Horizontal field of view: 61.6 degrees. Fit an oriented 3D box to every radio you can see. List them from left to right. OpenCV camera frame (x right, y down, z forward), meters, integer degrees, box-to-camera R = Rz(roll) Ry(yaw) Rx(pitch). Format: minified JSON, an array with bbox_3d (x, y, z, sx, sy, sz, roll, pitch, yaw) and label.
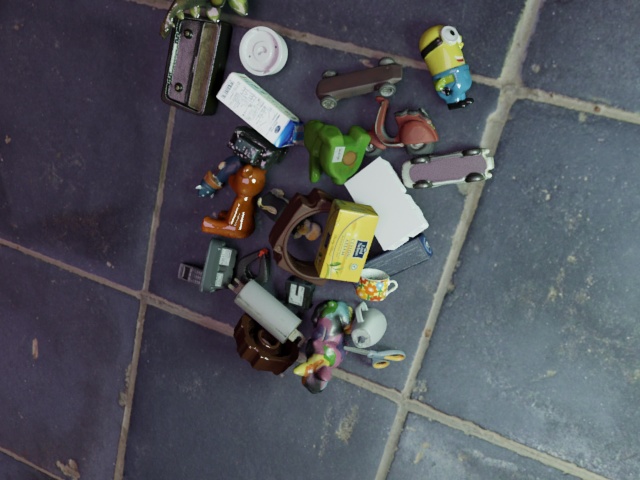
[{"bbox_3d":[-0.307,-0.433,1.326,0.131,0.073,0.229,20,106,12],"label":"radio"}]

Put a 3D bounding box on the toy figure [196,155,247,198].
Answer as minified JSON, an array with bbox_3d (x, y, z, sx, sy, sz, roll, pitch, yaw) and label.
[{"bbox_3d":[-0.254,-0.162,1.382,0.154,0.058,0.064,-30,114,19],"label":"toy figure"}]

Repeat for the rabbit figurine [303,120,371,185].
[{"bbox_3d":[0.023,-0.213,1.252,0.170,0.121,0.158,46,142,44],"label":"rabbit figurine"}]

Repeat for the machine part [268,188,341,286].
[{"bbox_3d":[-0.003,-0.004,1.270,0.201,0.087,0.201,27,108,-24],"label":"machine part"}]

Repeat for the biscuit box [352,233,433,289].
[{"bbox_3d":[0.168,0.054,1.291,0.203,0.059,0.062,-26,93,23],"label":"biscuit box"}]

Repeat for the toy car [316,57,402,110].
[{"bbox_3d":[0.088,-0.351,1.215,0.202,0.053,0.089,-7,61,18],"label":"toy car"}]

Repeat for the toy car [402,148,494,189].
[{"bbox_3d":[0.285,-0.159,1.204,0.202,0.056,0.073,-6,95,18],"label":"toy car"}]

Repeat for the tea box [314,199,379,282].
[{"bbox_3d":[0.058,0.003,1.200,0.098,0.068,0.169,8,113,-16],"label":"tea box"}]

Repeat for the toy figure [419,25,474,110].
[{"bbox_3d":[0.270,-0.367,1.146,0.089,0.082,0.180,-13,101,19],"label":"toy figure"}]

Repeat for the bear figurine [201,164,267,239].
[{"bbox_3d":[-0.209,-0.106,1.344,0.132,0.120,0.195,14,110,17],"label":"bear figurine"}]

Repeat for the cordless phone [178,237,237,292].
[{"bbox_3d":[-0.318,0.060,1.451,0.184,0.088,0.146,10,89,44],"label":"cordless phone"}]

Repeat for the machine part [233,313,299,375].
[{"bbox_3d":[-0.140,0.262,1.384,0.179,0.179,0.056,41,116,6],"label":"machine part"}]

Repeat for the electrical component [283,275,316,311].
[{"bbox_3d":[-0.052,0.119,1.387,0.075,0.048,0.119,10,105,16],"label":"electrical component"}]

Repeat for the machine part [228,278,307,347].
[{"bbox_3d":[-0.133,0.181,1.374,0.243,0.079,0.079,38,112,7],"label":"machine part"}]

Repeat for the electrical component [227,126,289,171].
[{"bbox_3d":[-0.152,-0.222,1.293,0.115,0.134,0.058,32,111,7],"label":"electrical component"}]

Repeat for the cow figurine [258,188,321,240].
[{"bbox_3d":[-0.074,-0.058,1.326,0.167,0.098,0.068,36,105,8],"label":"cow figurine"}]

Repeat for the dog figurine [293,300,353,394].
[{"bbox_3d":[0.008,0.262,1.311,0.109,0.219,0.191,12,107,12],"label":"dog figurine"}]

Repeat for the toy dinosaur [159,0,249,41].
[{"bbox_3d":[-0.199,-0.626,1.216,0.198,0.105,0.471,46,100,9],"label":"toy dinosaur"}]

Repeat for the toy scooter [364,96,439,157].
[{"bbox_3d":[0.175,-0.257,1.209,0.184,0.075,0.135,2,102,23],"label":"toy scooter"}]

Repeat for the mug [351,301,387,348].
[{"bbox_3d":[0.113,0.211,1.322,0.081,0.107,0.109,-10,101,19],"label":"mug"}]
